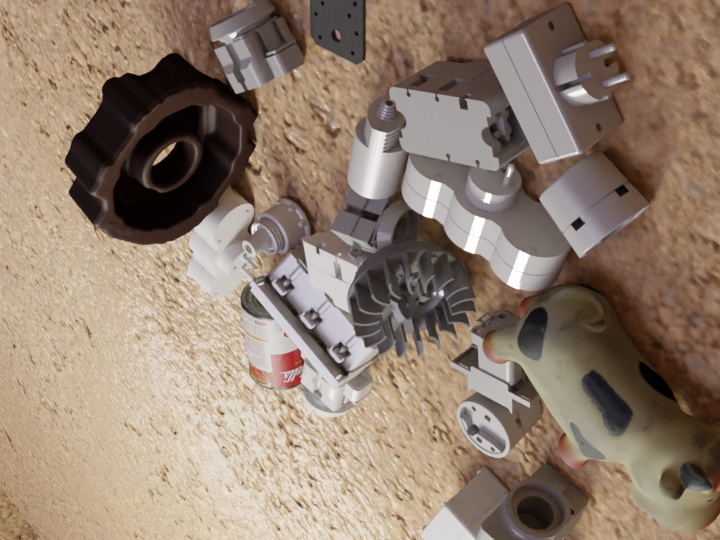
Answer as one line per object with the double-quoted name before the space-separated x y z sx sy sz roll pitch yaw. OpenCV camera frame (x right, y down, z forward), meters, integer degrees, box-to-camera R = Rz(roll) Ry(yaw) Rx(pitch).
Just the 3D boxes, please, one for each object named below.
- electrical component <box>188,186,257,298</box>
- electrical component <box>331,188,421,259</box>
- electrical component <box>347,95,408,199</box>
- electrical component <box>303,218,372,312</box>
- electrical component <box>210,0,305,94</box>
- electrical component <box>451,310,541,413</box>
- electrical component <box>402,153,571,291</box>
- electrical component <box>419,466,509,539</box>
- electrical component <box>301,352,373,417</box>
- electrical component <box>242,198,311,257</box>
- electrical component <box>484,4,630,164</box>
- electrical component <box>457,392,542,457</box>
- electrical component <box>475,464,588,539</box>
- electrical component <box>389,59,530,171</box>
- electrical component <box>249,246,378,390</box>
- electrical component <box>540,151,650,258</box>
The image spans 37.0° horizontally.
"electrical component" -0.130 -0.018 1.082 0.074 0.052 0.138 41 146 20
"electrical component" 0.015 -0.038 0.871 0.055 0.066 0.048 20 170 32
"electrical component" 0.017 -0.097 0.823 0.043 0.043 0.081 40 145 22
"electrical component" 0.000 0.000 0.929 0.089 0.050 0.055 25 136 39
"electrical component" -0.085 -0.182 0.868 0.078 0.058 0.057 -2 120 53
"electrical component" 0.115 0.070 0.850 0.081 0.042 0.063 25 134 39
"electrical component" 0.091 -0.053 0.756 0.138 0.052 0.073 40 145 22
"electrical component" 0.104 0.239 1.003 0.061 0.062 0.096 46 147 15
"electrical component" -0.026 0.107 1.056 0.078 0.058 0.057 39 142 23
"electrical component" -0.080 -0.034 0.992 0.048 0.062 0.048 33 142 31
"electrical component" 0.130 -0.117 0.651 0.076 0.047 0.083 -11 110 56
"electrical component" 0.116 0.118 0.887 0.055 0.047 0.055 34 142 31
"electrical component" 0.142 0.212 0.899 0.050 0.089 0.055 39 145 24
"electrical component" 0.074 -0.107 0.726 0.089 0.056 0.050 19 133 44
"electrical component" -0.034 0.040 0.992 0.121 0.079 0.063 49 119 9
"electrical component" 0.149 -0.043 0.689 0.047 0.055 0.055 53 148 10
